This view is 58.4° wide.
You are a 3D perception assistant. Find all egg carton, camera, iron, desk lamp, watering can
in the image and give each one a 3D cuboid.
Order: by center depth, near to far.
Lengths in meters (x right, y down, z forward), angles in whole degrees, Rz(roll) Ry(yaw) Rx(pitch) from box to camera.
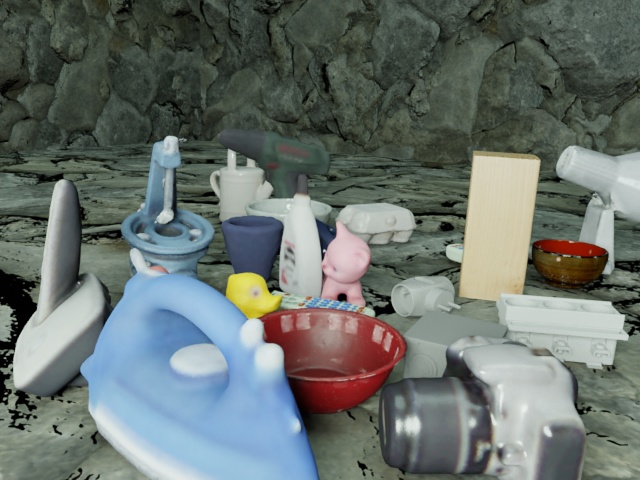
[{"bbox_3d":[-0.084,0.097,0.437,0.257,0.141,0.119,15,19,42],"label":"iron"},{"bbox_3d":[0.114,0.125,0.443,0.137,0.101,0.143,1,14,-4],"label":"camera"},{"bbox_3d":[0.481,-0.054,0.991,0.203,0.213,0.118,2,14,-2],"label":"desk lamp"},{"bbox_3d":[0.112,-0.032,1.142,0.151,0.069,0.107,-5,16,-28],"label":"egg carton"},{"bbox_3d":[-0.164,-0.136,1.260,0.172,0.194,0.101,3,14,3],"label":"watering can"}]

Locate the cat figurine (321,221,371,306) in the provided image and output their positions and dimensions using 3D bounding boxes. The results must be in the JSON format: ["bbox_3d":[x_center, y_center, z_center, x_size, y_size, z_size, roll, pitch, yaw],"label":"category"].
[{"bbox_3d":[0.033,0.030,0.779,0.067,0.118,0.127,1,14,-4],"label":"cat figurine"}]

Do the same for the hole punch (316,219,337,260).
[{"bbox_3d":[0.009,0.003,0.938,0.101,0.091,0.108,2,14,-2],"label":"hole punch"}]

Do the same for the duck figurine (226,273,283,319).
[{"bbox_3d":[-0.085,0.078,0.632,0.104,0.086,0.078,7,15,17],"label":"duck figurine"}]

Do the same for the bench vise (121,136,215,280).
[{"bbox_3d":[-0.230,-0.037,0.792,0.206,0.220,0.122,14,18,40],"label":"bench vise"}]

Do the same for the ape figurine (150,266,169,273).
[{"bbox_3d":[-0.176,0.072,0.626,0.078,0.092,0.075,-8,17,-37],"label":"ape figurine"}]

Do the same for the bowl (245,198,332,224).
[{"bbox_3d":[-0.060,-0.031,1.098,0.167,0.075,0.167,2,14,0],"label":"bowl"}]

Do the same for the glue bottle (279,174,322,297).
[{"bbox_3d":[-0.027,-0.006,0.796,0.037,0.173,0.077,-7,17,-33],"label":"glue bottle"}]

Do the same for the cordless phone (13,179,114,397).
[{"bbox_3d":[-0.248,0.040,0.549,0.094,0.185,0.147,-5,16,-28],"label":"cordless phone"}]

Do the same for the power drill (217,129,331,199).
[{"bbox_3d":[-0.093,-0.120,1.176,0.230,0.208,0.075,-1,14,-13],"label":"power drill"}]

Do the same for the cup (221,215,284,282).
[{"bbox_3d":[-0.097,0.014,0.868,0.091,0.095,0.118,7,15,18],"label":"cup"}]
